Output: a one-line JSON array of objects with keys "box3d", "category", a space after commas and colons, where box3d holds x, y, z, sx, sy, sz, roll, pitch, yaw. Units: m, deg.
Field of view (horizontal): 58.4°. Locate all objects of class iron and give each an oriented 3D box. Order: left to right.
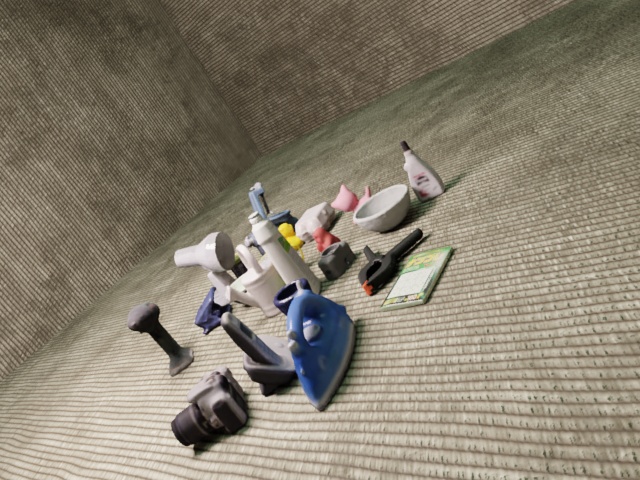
[{"box3d": [-0.019, 0.182, 1.066, 0.118, 0.142, 0.258, -29, 18, 17], "category": "iron"}]

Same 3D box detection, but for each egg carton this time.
[{"box3d": [-0.012, -0.058, 1.820, 0.107, 0.069, 0.150, -22, 21, 34], "category": "egg carton"}]

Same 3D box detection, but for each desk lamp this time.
[{"box3d": [-0.331, 0.095, 1.747, 0.203, 0.214, 0.118, -26, 19, 25], "category": "desk lamp"}]

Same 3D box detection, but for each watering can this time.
[{"box3d": [-0.157, 0.098, 1.454, 0.100, 0.194, 0.173, -11, 29, 52], "category": "watering can"}]

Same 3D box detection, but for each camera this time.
[{"box3d": [-0.225, 0.326, 1.124, 0.137, 0.101, 0.143, -35, 17, -2], "category": "camera"}]

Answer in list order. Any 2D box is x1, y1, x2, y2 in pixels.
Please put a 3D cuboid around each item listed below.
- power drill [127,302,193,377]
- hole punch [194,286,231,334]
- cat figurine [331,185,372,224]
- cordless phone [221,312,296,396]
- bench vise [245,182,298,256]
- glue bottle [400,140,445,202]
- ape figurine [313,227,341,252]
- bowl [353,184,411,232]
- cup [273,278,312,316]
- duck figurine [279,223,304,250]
[{"box3d": [-0.425, 0.252, 1.506, 0.075, 0.209, 0.229, -36, 17, -7], "category": "power drill"}, {"box3d": [-0.320, 0.201, 1.650, 0.101, 0.091, 0.108, -33, 17, 4], "category": "hole punch"}, {"box3d": [0.103, -0.113, 1.675, 0.127, 0.118, 0.067, -24, 20, 30], "category": "cat figurine"}, {"box3d": [-0.128, 0.200, 1.142, 0.094, 0.185, 0.147, -34, 17, 0], "category": "cordless phone"}, {"box3d": [-0.179, -0.070, 1.903, 0.121, 0.220, 0.208, -21, 22, 36], "category": "bench vise"}, {"box3d": [0.255, -0.185, 1.495, 0.078, 0.173, 0.037, -26, 19, 25], "category": "glue bottle"}, {"box3d": [0.014, 0.006, 1.563, 0.076, 0.092, 0.077, -33, 17, 4], "category": "ape figurine"}, {"box3d": [0.174, -0.071, 1.506, 0.167, 0.075, 0.167, -31, 18, 11], "category": "bowl"}, {"box3d": [-0.036, 0.146, 1.272, 0.092, 0.095, 0.117, -43, 19, -27], "category": "cup"}, {"box3d": [-0.100, -0.011, 1.826, 0.077, 0.086, 0.104, -27, 19, 23], "category": "duck figurine"}]
